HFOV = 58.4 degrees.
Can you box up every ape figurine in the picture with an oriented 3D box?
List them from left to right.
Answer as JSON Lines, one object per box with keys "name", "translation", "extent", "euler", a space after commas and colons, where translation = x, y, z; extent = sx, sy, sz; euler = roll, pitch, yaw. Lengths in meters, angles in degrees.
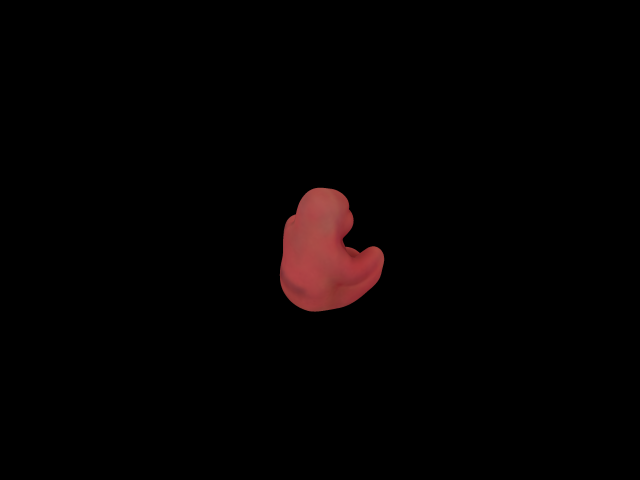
{"name": "ape figurine", "translation": [0.004, 0.001, 0.400], "extent": [0.076, 0.092, 0.077], "euler": [-33, 58, -23]}
